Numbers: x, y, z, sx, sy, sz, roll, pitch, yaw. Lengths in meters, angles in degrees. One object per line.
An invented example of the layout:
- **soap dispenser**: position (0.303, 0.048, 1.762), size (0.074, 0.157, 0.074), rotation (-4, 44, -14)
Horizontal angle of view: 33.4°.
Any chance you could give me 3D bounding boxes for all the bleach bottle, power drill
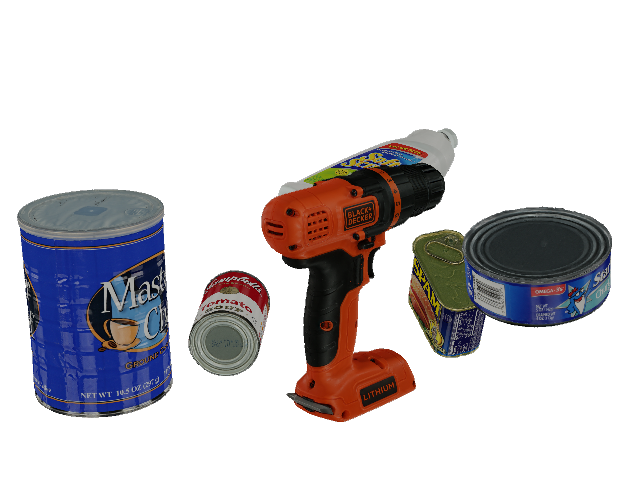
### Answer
- **bleach bottle**: position (0.071, -0.077, 1.284), size (0.103, 0.068, 0.250), rotation (28, 45, 34)
- **power drill**: position (0.034, 0.036, 0.850), size (0.184, 0.188, 0.057), rotation (-16, 18, -40)

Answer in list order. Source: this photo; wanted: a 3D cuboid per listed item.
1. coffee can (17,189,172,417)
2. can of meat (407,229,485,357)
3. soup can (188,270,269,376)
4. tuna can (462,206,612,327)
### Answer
- **coffee can**: position (-0.163, 0.043, 0.781), size (0.103, 0.140, 0.103), rotation (0, 19, 0)
- **can of meat**: position (0.127, 0.055, 1.069), size (0.057, 0.102, 0.084), rotation (-12, -41, -13)
- **soup can**: position (-0.087, 0.079, 1.026), size (0.068, 0.068, 0.102), rotation (0, 20, 3)
- **tuna can**: position (0.128, 0.015, 0.629), size (0.086, 0.034, 0.086), rotation (-7, 29, 4)
